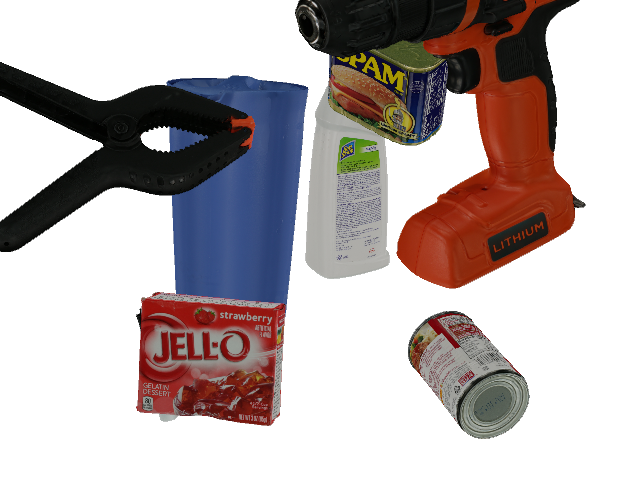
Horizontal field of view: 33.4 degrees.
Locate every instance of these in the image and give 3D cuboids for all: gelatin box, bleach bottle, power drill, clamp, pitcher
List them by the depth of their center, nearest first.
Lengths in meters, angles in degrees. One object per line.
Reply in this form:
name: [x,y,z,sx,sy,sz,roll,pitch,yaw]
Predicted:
power drill: [0.074,-0.072,0.550,0.184,0.188,0.057,-24,37,-26]
gelatin box: [-0.068,0.073,0.665,0.089,0.073,0.030,5,6,11]
clamp: [-0.152,-0.064,0.790,0.209,0.164,0.036,0,-31,-11]
pitcher: [-0.077,-0.038,1.037,0.149,0.243,0.145,-1,14,-17]
bleach bottle: [0.037,-0.084,1.221,0.102,0.251,0.068,-13,31,-30]

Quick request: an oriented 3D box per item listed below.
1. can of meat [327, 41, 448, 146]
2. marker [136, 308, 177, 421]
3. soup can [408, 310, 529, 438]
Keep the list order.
can of meat: [0.053,-0.132,0.842,0.102,0.084,0.057,32,54,25]
marker: [-0.168,0.126,1.093,0.020,0.121,0.020,-10,13,2]
soup can: [0.126,0.114,0.917,0.068,0.068,0.102,0,25,-22]
